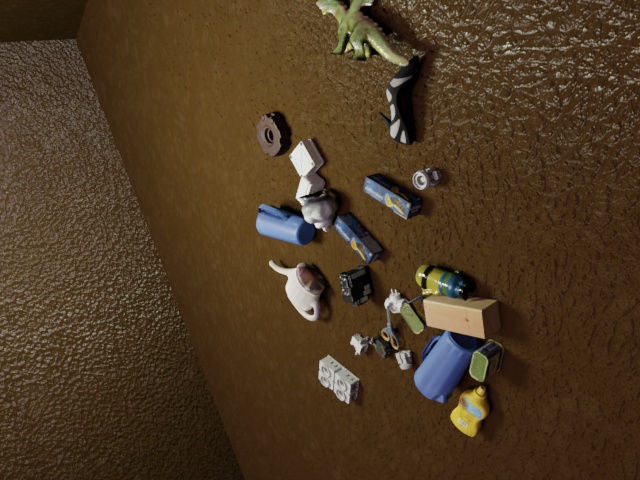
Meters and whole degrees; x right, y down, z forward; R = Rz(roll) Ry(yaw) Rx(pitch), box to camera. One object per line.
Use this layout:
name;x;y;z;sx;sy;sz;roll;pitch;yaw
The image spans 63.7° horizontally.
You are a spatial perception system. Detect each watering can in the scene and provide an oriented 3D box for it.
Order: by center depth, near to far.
watering can;-0.095;0.175;2.160;0.105;0.352;0.219;-19;-28;-38

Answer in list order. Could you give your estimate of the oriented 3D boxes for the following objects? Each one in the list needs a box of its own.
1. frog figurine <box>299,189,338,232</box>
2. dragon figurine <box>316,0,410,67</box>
frog figurine;0.006;-0.095;1.896;0.139;0.157;0.123;-28;22;-30
dragon figurine;0.134;-0.660;1.530;0.123;0.239;0.414;-11;28;-42
